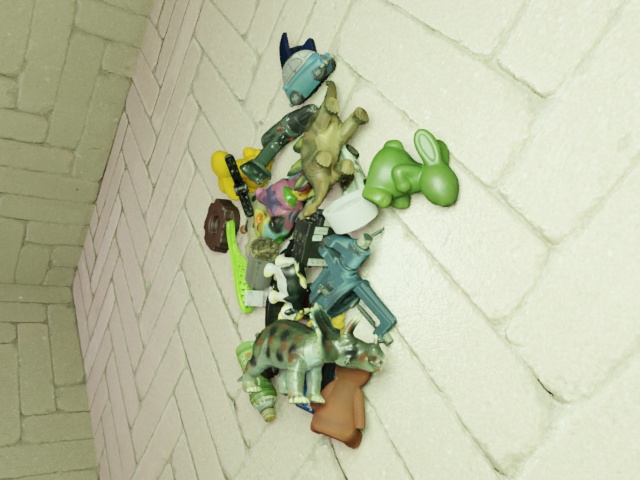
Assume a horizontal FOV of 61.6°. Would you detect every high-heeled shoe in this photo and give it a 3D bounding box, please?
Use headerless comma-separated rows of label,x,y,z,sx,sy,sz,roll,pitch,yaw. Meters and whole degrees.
high-heeled shoe,-0.099,0.105,1.321,0.145,0.086,0.248,-5,54,61

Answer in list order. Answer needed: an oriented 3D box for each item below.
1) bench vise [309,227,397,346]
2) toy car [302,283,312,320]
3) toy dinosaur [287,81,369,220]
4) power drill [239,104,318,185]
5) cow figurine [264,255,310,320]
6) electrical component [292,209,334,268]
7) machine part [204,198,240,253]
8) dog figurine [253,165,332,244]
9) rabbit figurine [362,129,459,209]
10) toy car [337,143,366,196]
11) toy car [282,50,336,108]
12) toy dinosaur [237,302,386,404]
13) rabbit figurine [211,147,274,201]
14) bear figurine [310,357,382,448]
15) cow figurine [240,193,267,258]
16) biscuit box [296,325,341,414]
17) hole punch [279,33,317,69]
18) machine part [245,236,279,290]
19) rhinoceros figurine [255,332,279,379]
bench vise,0.081,0.104,1.106,0.241,0.129,0.223,50,117,21
toy car,-0.058,0.169,1.332,0.202,0.053,0.089,-31,45,49
toy dinosaur,0.008,-0.224,1.188,0.198,0.105,0.471,-36,32,50
power drill,-0.113,-0.251,1.401,0.232,0.086,0.207,-12,46,58
cow figurine,-0.061,0.122,1.193,0.098,0.068,0.167,5,113,39
electrical component,-0.003,-0.004,1.234,0.058,0.115,0.134,29,108,48
machine part,-0.322,-0.047,1.736,0.179,0.056,0.179,-13,74,54
dog figurine,-0.070,-0.093,1.354,0.219,0.108,0.191,-12,74,50
rabbit figurine,0.191,-0.121,1.016,0.170,0.121,0.159,19,93,36
toy car,0.069,-0.138,1.207,0.073,0.056,0.202,-51,47,36
toy car,-0.041,-0.414,1.337,0.161,0.103,0.109,-41,9,45
toy dinosaur,-0.063,0.224,1.091,0.405,0.131,0.192,-5,72,47
rabbit figurine,-0.242,-0.202,1.554,0.122,0.173,0.162,37,110,46
bear figurine,0.054,0.315,1.121,0.131,0.120,0.196,78,-150,-62
cow figurine,-0.165,-0.036,1.497,0.127,0.085,0.194,4,84,57
biscuit box,-0.006,0.283,1.179,0.059,0.063,0.202,18,114,26
hole punch,-0.073,-0.477,1.439,0.116,0.092,0.142,-44,54,46
machine part,-0.153,0.064,1.414,0.243,0.079,0.079,109,151,-58
rhinoceros figurine,-0.125,0.284,1.342,0.190,0.073,0.112,109,160,-52
